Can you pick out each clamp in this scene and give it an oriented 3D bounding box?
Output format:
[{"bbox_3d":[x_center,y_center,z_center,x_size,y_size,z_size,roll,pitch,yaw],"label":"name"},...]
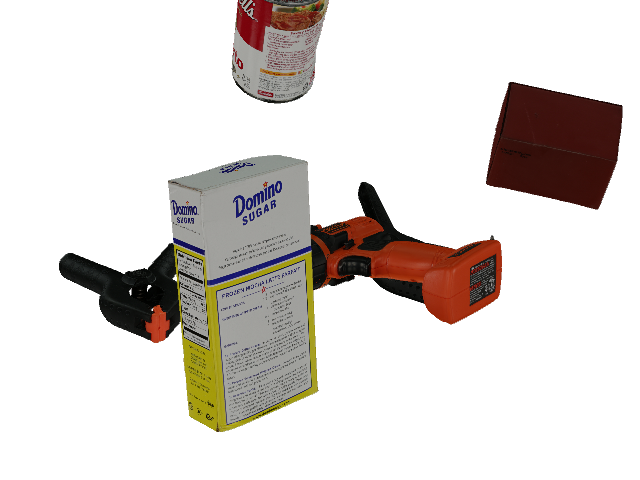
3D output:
[{"bbox_3d":[0.065,0.013,1.248,0.164,0.036,0.210,-22,52,-39],"label":"clamp"},{"bbox_3d":[-0.159,0.042,0.983,0.120,0.039,0.172,-16,30,-26],"label":"clamp"}]

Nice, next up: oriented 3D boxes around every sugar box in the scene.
[{"bbox_3d":[-0.051,0.035,0.737,0.093,0.176,0.048,-18,23,-39],"label":"sugar box"}]

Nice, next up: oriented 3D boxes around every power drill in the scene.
[{"bbox_3d":[0.051,0.025,0.943,0.188,0.057,0.184,11,22,35],"label":"power drill"}]

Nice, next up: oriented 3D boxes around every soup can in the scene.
[{"bbox_3d":[-0.030,-0.162,0.805,0.068,0.068,0.102,0,-37,-10],"label":"soup can"}]

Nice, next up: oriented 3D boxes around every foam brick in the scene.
[{"bbox_3d":[0.155,-0.063,0.708,0.078,0.051,0.053,14,-35,6],"label":"foam brick"}]

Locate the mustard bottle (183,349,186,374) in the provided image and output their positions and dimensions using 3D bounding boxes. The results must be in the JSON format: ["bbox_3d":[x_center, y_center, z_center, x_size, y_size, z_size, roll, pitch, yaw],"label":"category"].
[{"bbox_3d":[-0.106,0.084,1.177,0.058,0.096,0.191,1,27,4],"label":"mustard bottle"}]
